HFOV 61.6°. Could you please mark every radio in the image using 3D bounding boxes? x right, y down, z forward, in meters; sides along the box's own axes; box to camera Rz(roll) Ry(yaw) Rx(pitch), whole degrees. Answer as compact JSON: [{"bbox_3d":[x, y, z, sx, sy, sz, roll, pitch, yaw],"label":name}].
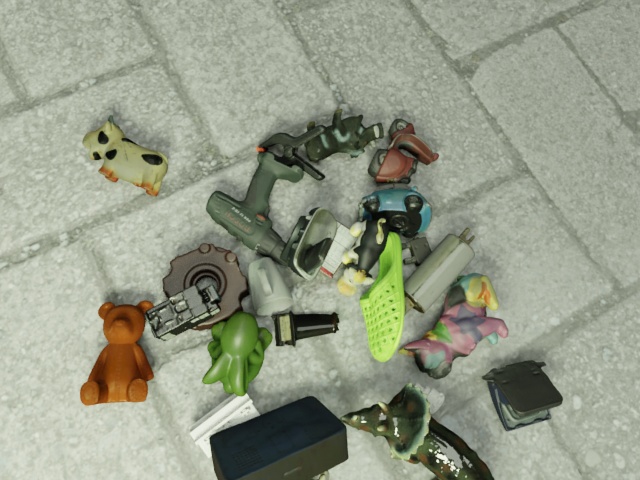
[{"bbox_3d":[-0.076,0.371,0.959,0.229,0.131,0.073,-14,113,-27],"label":"radio"}]

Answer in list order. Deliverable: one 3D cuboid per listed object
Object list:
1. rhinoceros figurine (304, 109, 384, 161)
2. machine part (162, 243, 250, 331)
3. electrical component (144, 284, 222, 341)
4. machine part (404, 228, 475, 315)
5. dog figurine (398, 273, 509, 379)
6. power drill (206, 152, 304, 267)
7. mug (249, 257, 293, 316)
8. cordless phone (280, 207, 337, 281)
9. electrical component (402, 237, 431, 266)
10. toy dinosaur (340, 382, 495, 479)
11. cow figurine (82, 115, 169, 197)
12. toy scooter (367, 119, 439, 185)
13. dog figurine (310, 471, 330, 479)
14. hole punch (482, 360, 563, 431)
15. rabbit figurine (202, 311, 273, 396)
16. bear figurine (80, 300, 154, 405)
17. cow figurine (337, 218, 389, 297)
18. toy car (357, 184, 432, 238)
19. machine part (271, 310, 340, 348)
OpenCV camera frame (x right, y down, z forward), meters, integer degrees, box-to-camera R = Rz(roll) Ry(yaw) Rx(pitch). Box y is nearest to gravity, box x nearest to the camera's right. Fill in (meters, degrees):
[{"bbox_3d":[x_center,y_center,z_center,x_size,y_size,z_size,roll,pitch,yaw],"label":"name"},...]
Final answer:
[{"bbox_3d":[0.055,-0.238,1.243,0.190,0.073,0.112,-19,73,-12],"label":"rhinoceros figurine"},{"bbox_3d":[-0.233,0.095,1.102,0.179,0.056,0.179,2,72,-5],"label":"machine part"},{"bbox_3d":[-0.249,0.132,1.000,0.134,0.115,0.058,-28,82,-13],"label":"electrical component"},{"bbox_3d":[0.248,0.071,1.145,0.079,0.079,0.243,42,79,8],"label":"machine part"},{"bbox_3d":[0.262,0.178,1.107,0.219,0.108,0.191,-13,74,-8],"label":"dog figurine"},{"bbox_3d":[-0.113,-0.073,1.169,0.232,0.086,0.207,27,77,1],"label":"power drill"},{"bbox_3d":[-0.112,0.088,1.097,0.081,0.109,0.107,-23,64,1],"label":"mug"},{"bbox_3d":[-0.001,-0.004,1.052,0.089,0.184,0.146,29,72,-9],"label":"cordless phone"},{"bbox_3d":[0.224,0.023,1.199,0.094,0.021,0.063,-13,73,-11],"label":"electrical component"},{"bbox_3d":[0.232,0.407,0.977,0.405,0.192,0.131,38,73,8],"label":"toy dinosaur"},{"bbox_3d":[-0.422,-0.185,1.163,0.195,0.085,0.127,21,76,3],"label":"cow figurine"},{"bbox_3d":[0.199,-0.191,1.245,0.135,0.075,0.184,29,65,3],"label":"toy scooter"},{"bbox_3d":[-0.081,0.491,0.977,0.191,0.121,0.172,-2,94,22],"label":"dog figurine"},{"bbox_3d":[0.411,0.317,1.095,0.142,0.092,0.116,-13,43,-9],"label":"hole punch"},{"bbox_3d":[-0.162,0.202,0.997,0.121,0.170,0.159,18,52,2],"label":"rabbit figurine"},{"bbox_3d":[-0.372,0.206,1.011,0.120,0.132,0.196,3,76,-11],"label":"bear figurine"},{"bbox_3d":[0.093,0.036,1.109,0.068,0.098,0.167,26,70,-20],"label":"cow figurine"},{"bbox_3d":[0.165,-0.074,1.193,0.162,0.109,0.103,3,47,6],"label":"toy car"},{"bbox_3d":[-0.027,0.178,1.108,0.139,0.039,0.084,-8,64,-8],"label":"machine part"}]
